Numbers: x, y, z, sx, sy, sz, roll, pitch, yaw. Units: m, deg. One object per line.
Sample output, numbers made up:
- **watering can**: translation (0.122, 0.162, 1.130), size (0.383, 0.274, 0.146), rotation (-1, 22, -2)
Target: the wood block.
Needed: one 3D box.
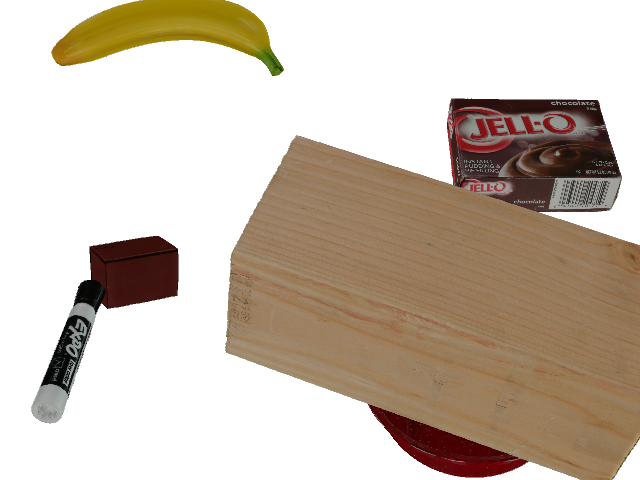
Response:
- **wood block**: translation (0.065, 0.035, 0.544), size (0.206, 0.090, 0.090), rotation (18, -40, 9)

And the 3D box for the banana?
- **banana**: translation (-0.130, -0.180, 0.922), size (0.197, 0.069, 0.037), rotation (1, -33, -2)

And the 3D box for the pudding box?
- **pudding box**: translation (0.151, -0.063, 0.769), size (0.113, 0.090, 0.039), rotation (2, -45, -2)

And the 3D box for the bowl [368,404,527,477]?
- **bowl**: translation (0.113, 0.129, 0.821), size (0.162, 0.055, 0.162), rotation (0, 35, 0)

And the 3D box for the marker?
- **marker**: translation (-0.160, 0.067, 0.687), size (0.020, 0.020, 0.121), rotation (0, 38, 5)

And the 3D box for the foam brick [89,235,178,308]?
- **foam brick**: translation (-0.189, 0.031, 1.081), size (0.078, 0.051, 0.053), rotation (-10, 21, -27)
